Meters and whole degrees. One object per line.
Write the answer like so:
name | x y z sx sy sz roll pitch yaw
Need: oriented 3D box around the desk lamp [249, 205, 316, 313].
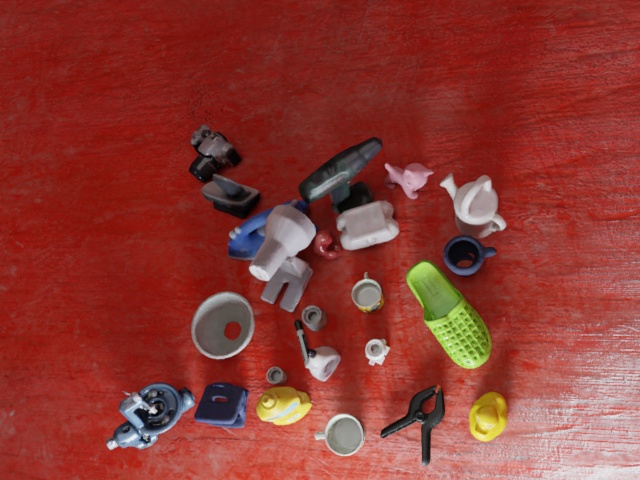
desk lamp | -0.087 0.044 1.376 0.117 0.214 0.203 19 75 22

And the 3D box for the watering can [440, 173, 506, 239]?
watering can | 0.351 -0.086 1.317 0.172 0.194 0.101 18 74 22

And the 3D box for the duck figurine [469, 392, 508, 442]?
duck figurine | 0.351 0.365 1.194 0.077 0.086 0.105 24 77 23

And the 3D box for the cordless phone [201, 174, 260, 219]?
cordless phone | -0.256 -0.142 1.515 0.147 0.185 0.094 15 74 21

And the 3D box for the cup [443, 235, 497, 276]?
cup | 0.346 0.044 1.321 0.117 0.095 0.091 -9 66 12

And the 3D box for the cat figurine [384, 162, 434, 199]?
cat figurine | 0.218 -0.162 1.428 0.127 0.118 0.067 25 77 23

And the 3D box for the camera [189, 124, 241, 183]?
camera | -0.321 -0.242 1.621 0.142 0.101 0.137 36 82 25

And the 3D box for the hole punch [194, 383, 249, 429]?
hole punch | -0.231 0.386 1.346 0.108 0.091 0.101 -1 68 15

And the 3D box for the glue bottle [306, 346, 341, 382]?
glue bottle | -0.001 0.269 1.283 0.037 0.173 0.078 28 78 24

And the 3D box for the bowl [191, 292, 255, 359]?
bowl | -0.230 0.217 1.424 0.167 0.075 0.167 -6 67 14

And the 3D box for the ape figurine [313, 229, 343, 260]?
ape figurine | 0.013 0.005 1.432 0.076 0.092 0.078 2 69 16

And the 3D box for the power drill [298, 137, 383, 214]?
power drill | 0.065 -0.146 1.414 0.229 0.209 0.075 -29 64 3

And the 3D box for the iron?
iron | -0.144 -0.028 1.462 0.258 0.142 0.118 -23 64 6

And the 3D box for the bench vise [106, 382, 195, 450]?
bench vise | -0.407 0.414 1.312 0.121 0.220 0.207 33 80 25

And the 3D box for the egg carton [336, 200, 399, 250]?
egg carton | 0.119 -0.035 1.431 0.150 0.069 0.107 -18 65 8
